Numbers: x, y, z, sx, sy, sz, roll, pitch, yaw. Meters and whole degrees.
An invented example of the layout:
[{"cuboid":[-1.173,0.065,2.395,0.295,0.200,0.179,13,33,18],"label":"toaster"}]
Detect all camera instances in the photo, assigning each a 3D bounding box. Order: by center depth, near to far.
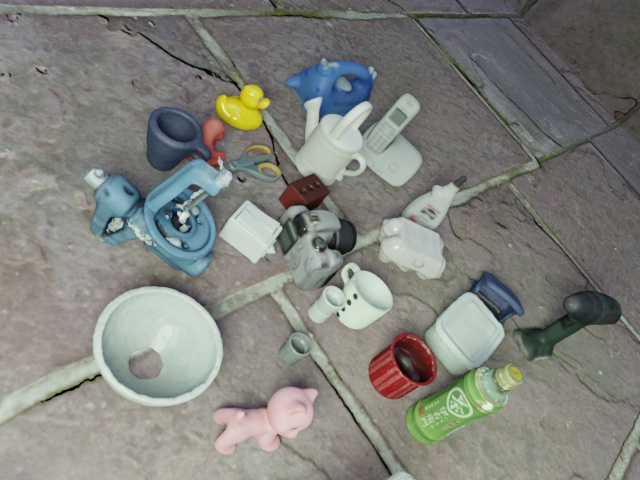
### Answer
[{"cuboid":[0.009,0.004,1.027,0.137,0.100,0.143,-2,58,-38],"label":"camera"}]

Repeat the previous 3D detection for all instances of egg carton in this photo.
[{"cuboid":[0.188,0.019,1.171,0.151,0.069,0.107,22,46,-21],"label":"egg carton"}]

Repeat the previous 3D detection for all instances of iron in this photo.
[{"cuboid":[0.055,-0.362,1.331,0.259,0.141,0.118,-14,65,-43],"label":"iron"}]

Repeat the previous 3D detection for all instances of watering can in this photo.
[{"cuboid":[0.031,-0.210,1.149,0.173,0.193,0.101,33,43,-9],"label":"watering can"}]

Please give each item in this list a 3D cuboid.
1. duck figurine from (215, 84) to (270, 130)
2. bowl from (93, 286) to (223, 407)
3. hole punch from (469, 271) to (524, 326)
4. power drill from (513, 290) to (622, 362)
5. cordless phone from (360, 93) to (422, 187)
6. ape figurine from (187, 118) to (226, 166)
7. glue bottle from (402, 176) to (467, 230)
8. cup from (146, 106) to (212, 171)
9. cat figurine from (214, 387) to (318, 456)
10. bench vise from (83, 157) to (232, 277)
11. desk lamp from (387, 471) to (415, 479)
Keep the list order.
[{"cuboid":[-0.151,-0.276,1.148,0.105,0.086,0.077,12,50,-29],"label":"duck figurine"},{"cuboid":[-0.218,0.149,0.757,0.168,0.074,0.167,20,46,-22],"label":"bowl"},{"cuboid":[0.375,0.118,1.213,0.108,0.091,0.101,42,42,0],"label":"hole punch"},{"cuboid":[0.508,0.172,1.180,0.230,0.208,0.075,1,56,-36],"label":"power drill"},{"cuboid":[0.180,-0.222,1.277,0.147,0.184,0.094,39,42,-3],"label":"cordless phone"},{"cuboid":[-0.199,-0.180,1.029,0.076,0.092,0.077,3,55,-35],"label":"ape figurine"},{"cuboid":[0.252,-0.082,1.224,0.078,0.173,0.037,31,43,-12],"label":"glue bottle"},{"cuboid":[-0.245,-0.155,0.972,0.118,0.094,0.092,37,42,-6],"label":"cup"},{"cuboid":[-0.065,0.236,0.768,0.128,0.117,0.067,6,53,-33],"label":"cat figurine"},{"cuboid":[-0.225,-0.046,0.805,0.208,0.219,0.121,16,48,-26],"label":"bench vise"},{"cuboid":[0.025,0.355,0.666,0.204,0.213,0.118,-27,75,-46],"label":"desk lamp"}]
